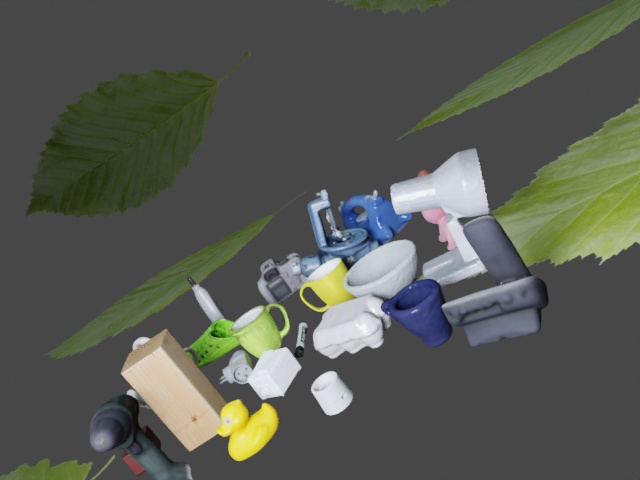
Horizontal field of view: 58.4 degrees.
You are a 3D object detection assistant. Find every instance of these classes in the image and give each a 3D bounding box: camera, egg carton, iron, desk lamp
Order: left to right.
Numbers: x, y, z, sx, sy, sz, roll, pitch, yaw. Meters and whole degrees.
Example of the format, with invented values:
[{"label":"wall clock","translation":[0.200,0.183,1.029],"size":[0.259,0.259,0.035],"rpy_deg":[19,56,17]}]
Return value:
[{"label":"camera","translation":[-0.104,0.086,1.543],"size":[0.143,0.101,0.136],"rpy_deg":[-34,16,0]},{"label":"egg carton","translation":[0.060,0.162,1.070],"size":[0.150,0.069,0.107],"rpy_deg":[-23,20,33]},{"label":"iron","translation":[0.112,-0.058,1.472],"size":[0.119,0.141,0.257],"rpy_deg":[-42,18,-26]},{"label":"desk lamp","translation":[0.236,-0.040,1.053],"size":[0.203,0.214,0.118],"rpy_deg":[-27,18,20]}]

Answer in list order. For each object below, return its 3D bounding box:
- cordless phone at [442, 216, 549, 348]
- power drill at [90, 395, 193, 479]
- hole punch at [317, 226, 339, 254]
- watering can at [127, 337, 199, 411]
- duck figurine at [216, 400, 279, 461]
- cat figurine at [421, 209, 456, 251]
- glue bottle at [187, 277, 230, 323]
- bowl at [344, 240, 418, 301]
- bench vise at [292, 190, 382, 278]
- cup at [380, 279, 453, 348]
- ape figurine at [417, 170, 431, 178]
[{"label":"cordless phone","translation":[0.235,0.054,0.838],"size":[0.147,0.185,0.094],"rpy_deg":[-25,19,28]},{"label":"power drill","translation":[-0.305,0.354,0.966],"size":[0.076,0.209,0.229],"rpy_deg":[-37,17,-12]},{"label":"hole punch","translation":[0.029,0.031,1.467],"size":[0.101,0.091,0.108],"rpy_deg":[-31,17,9]},{"label":"watering can","translation":[-0.333,0.291,1.224],"size":[0.100,0.194,0.173],"rpy_deg":[-26,18,24]},{"label":"duck figurine","translation":[-0.128,0.309,0.975],"size":[0.105,0.086,0.077],"rpy_deg":[-39,17,-18]},{"label":"cat figurine","translation":[0.260,-0.052,1.215],"size":[0.067,0.118,0.127],"rpy_deg":[-33,16,1]},{"label":"glue bottle","translation":[-0.308,0.169,1.566],"size":[0.037,0.173,0.078],"rpy_deg":[-34,17,-3]},{"label":"bowl","translation":[0.135,0.076,1.164],"size":[0.167,0.075,0.167],"rpy_deg":[-31,17,10]},{"label":"bench vise","translation":[0.015,0.007,1.330],"size":[0.207,0.220,0.121],"rpy_deg":[-36,17,-7]},{"label":"cup","translation":[0.161,0.128,0.930],"size":[0.117,0.095,0.092],"rpy_deg":[-18,22,42]},{"label":"ape figurine","translation":[0.281,-0.139,1.471],"size":[0.076,0.092,0.078],"rpy_deg":[-19,22,41]}]
